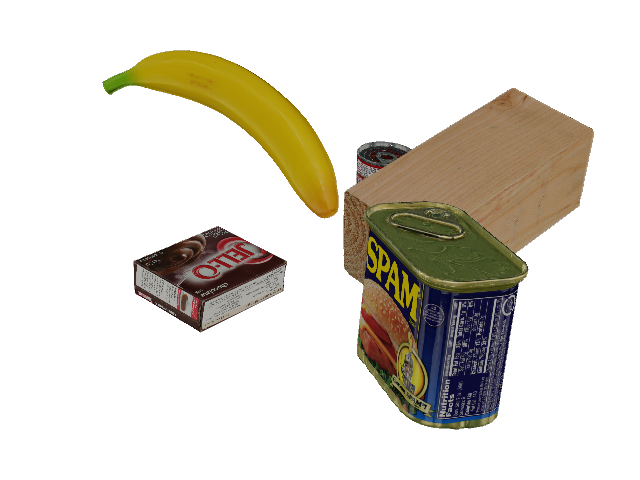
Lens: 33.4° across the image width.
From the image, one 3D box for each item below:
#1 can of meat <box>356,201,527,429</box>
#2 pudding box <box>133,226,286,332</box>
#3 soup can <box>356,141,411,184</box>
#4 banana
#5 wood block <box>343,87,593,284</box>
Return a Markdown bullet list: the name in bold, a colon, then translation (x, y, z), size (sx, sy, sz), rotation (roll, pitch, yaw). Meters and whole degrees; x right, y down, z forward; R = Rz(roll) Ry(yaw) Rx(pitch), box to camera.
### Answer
- **can of meat**: translation (0.058, 0.037, 0.549), size (0.057, 0.084, 0.102), rotation (-4, 24, -19)
- **pudding box**: translation (-0.100, 0.033, 0.975), size (0.090, 0.039, 0.113), rotation (25, 35, 32)
- **soup can**: translation (0.073, -0.057, 1.259), size (0.068, 0.102, 0.068), rotation (3, 27, -2)
- **banana**: translation (-0.059, -0.089, 0.775), size (0.198, 0.069, 0.037), rotation (30, -8, 12)
- **wood block**: translation (0.123, -0.033, 0.890), size (0.205, 0.090, 0.091), rotation (-33, 51, -30)
